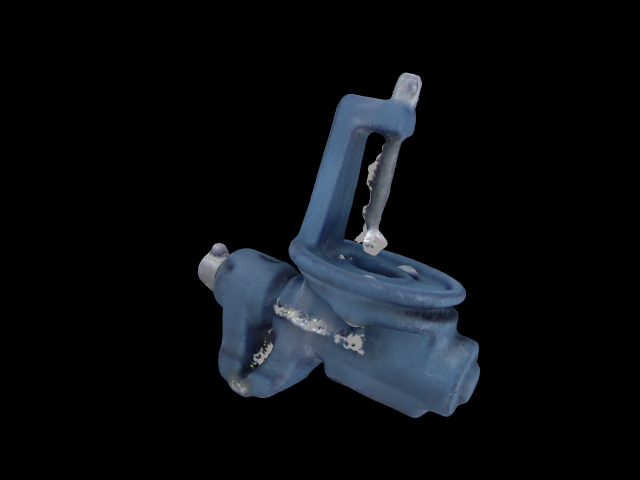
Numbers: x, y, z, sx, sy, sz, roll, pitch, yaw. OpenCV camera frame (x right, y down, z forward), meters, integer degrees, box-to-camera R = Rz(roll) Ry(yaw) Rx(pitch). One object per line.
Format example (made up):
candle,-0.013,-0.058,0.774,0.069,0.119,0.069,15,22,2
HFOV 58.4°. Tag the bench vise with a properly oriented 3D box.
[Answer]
bench vise,0.001,0.002,0.388,0.207,0.220,0.122,1,3,9
